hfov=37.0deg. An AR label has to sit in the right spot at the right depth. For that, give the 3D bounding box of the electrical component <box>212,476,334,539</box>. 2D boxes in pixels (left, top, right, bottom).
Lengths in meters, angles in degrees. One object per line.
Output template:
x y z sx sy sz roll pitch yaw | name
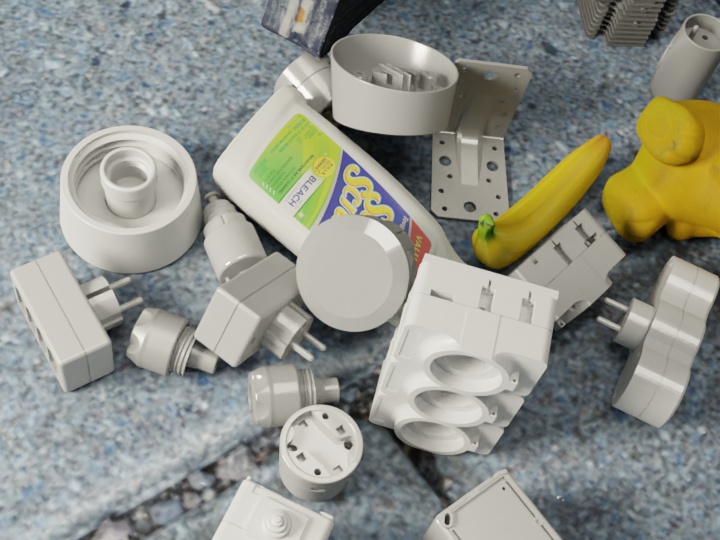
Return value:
-0.059 0.176 0.664 0.062 0.096 0.061 25 59 5 | electrical component

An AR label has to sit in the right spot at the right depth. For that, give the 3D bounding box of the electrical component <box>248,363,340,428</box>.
-0.046 0.086 0.751 0.062 0.043 0.043 -4 61 -13 | electrical component

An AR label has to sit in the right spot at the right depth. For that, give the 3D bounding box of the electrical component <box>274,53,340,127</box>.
-0.035 -0.144 0.884 0.055 0.055 0.047 -32 73 -25 | electrical component

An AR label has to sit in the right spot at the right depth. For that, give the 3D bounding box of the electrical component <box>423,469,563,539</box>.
0.094 0.191 0.702 0.062 0.061 0.096 -30 68 -24 | electrical component

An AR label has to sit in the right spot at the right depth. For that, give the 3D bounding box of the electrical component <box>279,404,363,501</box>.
-0.028 0.126 0.728 0.055 0.047 0.055 4 59 -7 | electrical component

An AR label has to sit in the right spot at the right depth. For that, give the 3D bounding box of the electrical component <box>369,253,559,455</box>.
0.065 0.065 0.720 0.089 0.150 0.061 16 57 0 | electrical component

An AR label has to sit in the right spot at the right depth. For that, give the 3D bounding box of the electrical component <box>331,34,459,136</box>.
0.025 -0.140 0.827 0.099 0.064 0.099 4 22 -2 | electrical component

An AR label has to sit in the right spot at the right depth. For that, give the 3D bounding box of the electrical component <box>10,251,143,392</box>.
-0.192 0.028 0.758 0.076 0.047 0.083 -25 67 -22 | electrical component

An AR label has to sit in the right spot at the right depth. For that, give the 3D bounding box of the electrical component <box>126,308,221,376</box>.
-0.129 0.055 0.756 0.062 0.043 0.043 20 58 1 | electrical component

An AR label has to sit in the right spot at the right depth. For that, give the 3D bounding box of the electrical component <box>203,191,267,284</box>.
-0.099 -0.025 0.810 0.040 0.040 0.078 -17 64 -19 | electrical component

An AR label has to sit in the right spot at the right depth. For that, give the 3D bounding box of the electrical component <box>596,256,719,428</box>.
0.216 0.045 0.815 0.074 0.052 0.138 26 59 6 | electrical component

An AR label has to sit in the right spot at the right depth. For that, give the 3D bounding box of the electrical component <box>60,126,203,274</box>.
-0.172 -0.059 0.805 0.108 0.060 0.108 4 59 -7 | electrical component

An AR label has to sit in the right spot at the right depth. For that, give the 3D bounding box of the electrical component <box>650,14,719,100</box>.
0.300 -0.195 0.957 0.044 0.077 0.079 33 59 11 | electrical component

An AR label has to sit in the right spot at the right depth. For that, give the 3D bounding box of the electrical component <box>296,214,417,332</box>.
0.000 0.000 0.750 0.080 0.051 0.080 2 97 16 | electrical component

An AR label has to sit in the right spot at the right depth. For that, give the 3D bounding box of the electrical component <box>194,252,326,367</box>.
-0.058 0.037 0.756 0.076 0.047 0.083 36 30 10 | electrical component

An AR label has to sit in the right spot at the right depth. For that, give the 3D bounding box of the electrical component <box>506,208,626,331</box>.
0.153 0.006 0.821 0.089 0.050 0.055 -39 86 -25 | electrical component
